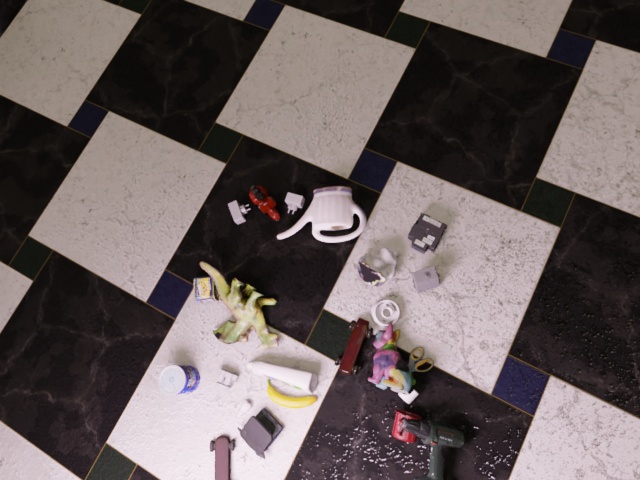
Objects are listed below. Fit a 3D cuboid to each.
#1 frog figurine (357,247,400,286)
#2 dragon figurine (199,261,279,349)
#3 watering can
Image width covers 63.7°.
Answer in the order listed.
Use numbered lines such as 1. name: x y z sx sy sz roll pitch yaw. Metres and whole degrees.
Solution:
1. frog figurine: 0.218 0.089 1.907 0.138 0.120 0.162 23 43 23
2. dragon figurine: -0.317 0.271 1.916 0.411 0.121 0.243 27 88 9
3. watering can: 0.006 -0.100 1.983 0.347 0.102 0.228 -1 72 8
